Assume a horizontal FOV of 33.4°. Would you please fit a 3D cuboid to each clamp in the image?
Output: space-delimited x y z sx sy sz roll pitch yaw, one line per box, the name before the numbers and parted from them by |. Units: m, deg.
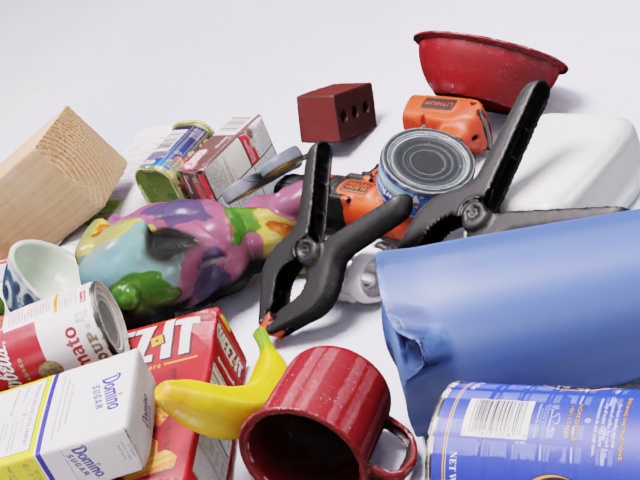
clamp | 0.138 -0.012 0.848 0.210 0.036 0.165 -43 44 15
clamp | -0.006 0.001 0.902 0.171 0.039 0.120 -52 46 12

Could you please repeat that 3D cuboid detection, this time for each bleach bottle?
bleach bottle | -0.219 -0.026 1.144 0.103 0.068 0.250 -7 36 39

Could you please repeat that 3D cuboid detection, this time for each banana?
banana | -0.061 0.114 0.786 0.037 0.069 0.197 -49 -8 15

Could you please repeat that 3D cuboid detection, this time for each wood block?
wood block | -0.309 -0.034 1.109 0.206 0.090 0.090 -34 23 29

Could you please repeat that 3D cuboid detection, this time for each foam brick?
foam brick | 0.018 -0.140 1.168 0.051 0.053 0.078 5 22 35

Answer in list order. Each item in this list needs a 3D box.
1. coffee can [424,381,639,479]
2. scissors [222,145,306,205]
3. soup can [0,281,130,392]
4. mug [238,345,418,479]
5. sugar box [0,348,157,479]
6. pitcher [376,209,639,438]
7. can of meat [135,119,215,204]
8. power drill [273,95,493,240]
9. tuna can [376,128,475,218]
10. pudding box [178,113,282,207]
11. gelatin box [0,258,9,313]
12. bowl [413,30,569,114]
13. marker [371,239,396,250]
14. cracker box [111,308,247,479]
coffee can | 0.146 0.137 0.628 0.141 0.103 0.102 -2 36 29
scissors | -0.021 -0.085 1.082 0.096 0.016 0.201 -33 0 44
soup can | -0.207 0.080 0.828 0.102 0.068 0.068 -21 31 3
mug | 0.012 0.131 0.742 0.117 0.093 0.081 19 37 11
sugar box | -0.204 0.142 0.747 0.176 0.048 0.093 -16 30 6
pitcher | 0.166 0.047 0.749 0.243 0.145 0.149 -12 44 7
can of meat | -0.137 -0.060 1.109 0.058 0.102 0.083 0 39 35
power drill | 0.067 -0.073 1.053 0.185 0.057 0.187 15 48 43
tuna can | 0.094 -0.060 0.945 0.086 0.034 0.086 2 49 -3
pudding box | -0.087 -0.065 1.096 0.039 0.090 0.113 4 38 37
gelatin box | -0.320 0.063 1.068 0.073 0.030 0.089 -11 57 18
bowl | 0.167 -0.166 1.090 0.162 0.055 0.162 14 2 -1
marker | 0.078 0.023 0.928 0.020 0.020 0.121 -33 33 -20
cracker box | -0.151 0.153 0.810 0.164 0.072 0.213 -15 31 12
